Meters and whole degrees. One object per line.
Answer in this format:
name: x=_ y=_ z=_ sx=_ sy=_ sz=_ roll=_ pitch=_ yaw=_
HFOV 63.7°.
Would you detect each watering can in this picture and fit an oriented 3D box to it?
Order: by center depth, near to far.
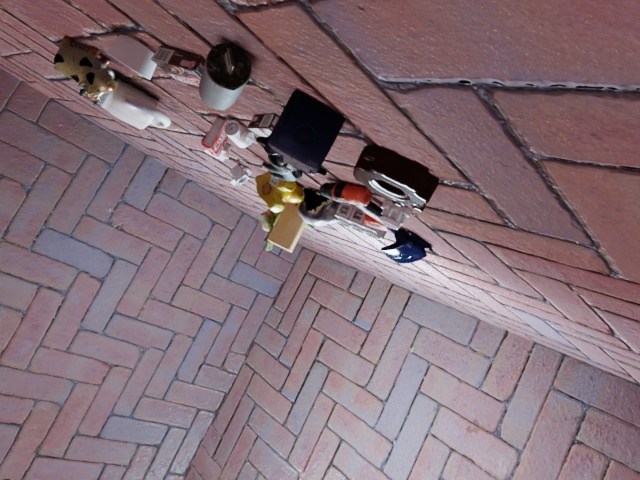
watering can: x=-0.569 y=-0.400 z=1.549 sx=0.222 sy=0.104 sz=0.349 roll=29 pitch=175 yaw=-29

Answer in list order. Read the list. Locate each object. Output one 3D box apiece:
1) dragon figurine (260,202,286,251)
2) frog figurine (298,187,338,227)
dragon figurine: x=-0.172 y=-0.074 z=2.015 sx=0.122 sy=0.245 sz=0.406 roll=21 pitch=171 yaw=7
frog figurine: x=0.005 y=-0.085 z=1.692 sx=0.137 sy=0.125 sz=0.156 roll=3 pitch=152 yaw=22
